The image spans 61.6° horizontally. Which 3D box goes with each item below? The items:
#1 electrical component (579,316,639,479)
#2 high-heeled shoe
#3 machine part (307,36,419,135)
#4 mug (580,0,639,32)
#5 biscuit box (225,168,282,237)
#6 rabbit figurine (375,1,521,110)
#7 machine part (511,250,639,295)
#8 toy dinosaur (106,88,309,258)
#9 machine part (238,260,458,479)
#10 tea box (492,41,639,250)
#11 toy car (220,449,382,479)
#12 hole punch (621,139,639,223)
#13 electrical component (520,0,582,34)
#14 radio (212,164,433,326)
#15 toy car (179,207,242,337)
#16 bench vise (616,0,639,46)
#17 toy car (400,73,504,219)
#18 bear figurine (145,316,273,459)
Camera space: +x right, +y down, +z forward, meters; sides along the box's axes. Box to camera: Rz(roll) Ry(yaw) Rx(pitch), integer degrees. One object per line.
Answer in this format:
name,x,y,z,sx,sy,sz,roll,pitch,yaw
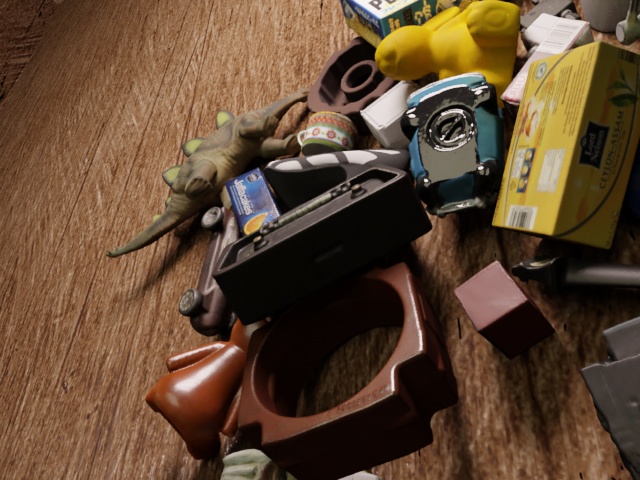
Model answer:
electrical component,0.267,0.120,0.396,0.115,0.058,0.134,-28,47,21
high-heeled shoe,0.015,-0.102,0.769,0.145,0.086,0.249,-35,31,-14
machine part,0.068,-0.239,0.823,0.179,0.056,0.179,-22,49,27
mug,0.331,-0.293,0.595,0.081,0.107,0.110,-37,42,18
biscuit box,-0.079,-0.016,0.770,0.063,0.059,0.203,-25,48,-2
rabbit figurine,0.159,-0.242,0.674,0.173,0.121,0.162,2,36,17
machine part,0.244,0.030,0.462,0.139,0.084,0.039,4,93,39
toy dinosaur,-0.188,-0.110,0.924,0.471,0.105,0.199,-42,34,-4
machine part,0.025,0.125,0.541,0.201,0.087,0.201,-25,30,15
tea box,0.231,-0.083,0.499,0.098,0.068,0.169,-150,73,-73
toy car,-0.027,0.255,0.554,0.202,0.056,0.073,-16,52,33
hole punch,0.319,-0.059,0.458,0.116,0.092,0.142,-46,45,10
electrical component,0.288,-0.283,0.688,0.063,0.021,0.094,-39,44,13
radio,-0.001,-0.002,0.609,0.230,0.073,0.131,-27,15,2
toy car,-0.143,0.042,0.783,0.053,0.089,0.202,-14,52,34
bench vise,0.393,-0.209,0.458,0.241,0.128,0.224,-15,43,11
toy car,0.161,-0.096,0.605,0.109,0.102,0.161,-15,68,28
bear figurine,-0.111,0.159,0.670,0.196,0.120,0.132,-43,-9,-30
